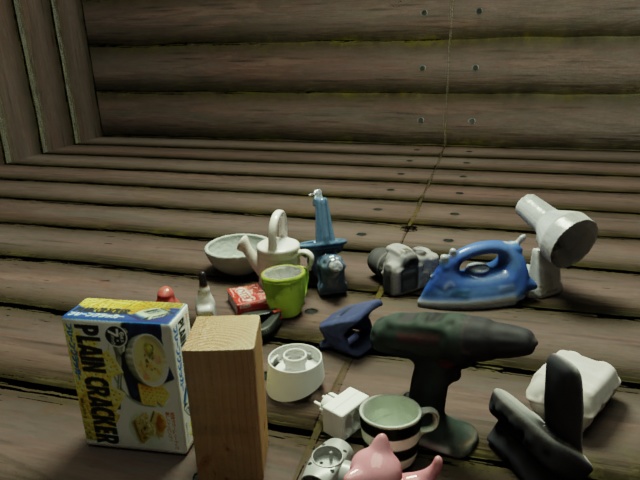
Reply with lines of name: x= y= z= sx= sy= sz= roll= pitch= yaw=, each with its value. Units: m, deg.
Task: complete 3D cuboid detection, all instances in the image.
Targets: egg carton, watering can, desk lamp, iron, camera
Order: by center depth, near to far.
egg carton: x=0.393 y=0.231 z=0.890 sx=0.107 sy=0.069 sz=0.151 roll=17 pitch=27 yaw=40
iron: x=0.335 y=0.065 z=1.238 sx=0.258 sy=0.141 sz=0.118 roll=-6 pitch=21 yaw=-12
desk lamp: x=0.489 y=0.017 z=1.254 sx=0.118 sy=0.214 sz=0.202 roll=-10 pitch=22 yaw=-20
watering can: x=-0.102 y=0.027 z=1.296 sx=0.173 sy=0.194 sz=0.101 roll=-3 pitch=20 yaw=-5
camera: x=0.186 y=0.052 z=1.343 sx=0.143 sy=0.101 sz=0.136 roll=-14 pitch=23 yaw=-29

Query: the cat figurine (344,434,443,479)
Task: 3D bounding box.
cat figurine: x=0.089 y=0.288 z=0.688 sx=0.128 sy=0.118 sz=0.067 roll=-4 pitch=20 yaw=-6

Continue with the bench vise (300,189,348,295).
bench vise: x=0.022 y=0.002 z=1.317 sx=0.122 sy=0.220 sz=0.206 roll=-14 pitch=24 yaw=-29

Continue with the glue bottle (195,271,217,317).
glue bottle: x=-0.205 y=0.137 z=1.036 sx=0.037 sy=0.173 sz=0.078 roll=-5 pitch=21 yaw=-9

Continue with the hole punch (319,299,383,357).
hole punch: x=0.057 y=0.156 z=1.084 sx=0.100 sy=0.091 sz=0.109 roll=12 pitch=25 yaw=33

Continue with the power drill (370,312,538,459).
power drill: x=0.179 y=0.193 z=0.806 sx=0.228 sy=0.208 sz=0.076 roll=11 pitch=24 yaw=30

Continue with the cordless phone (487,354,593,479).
cordless phone: x=0.295 y=0.218 z=0.765 sx=0.094 sy=0.185 sz=0.147 roll=-10 pitch=22 yaw=-22

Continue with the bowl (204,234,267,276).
bowl: x=-0.200 y=0.044 z=1.429 sx=0.167 sy=0.075 sz=0.167 roll=-1 pitch=20 yaw=1

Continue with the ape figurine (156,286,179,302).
ape figurine: x=-0.311 y=0.138 z=1.159 sx=0.077 sy=0.092 sz=0.076 roll=1 pitch=21 yaw=8
